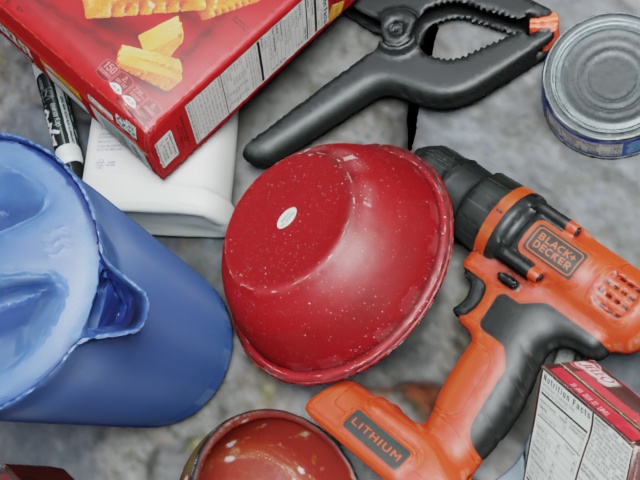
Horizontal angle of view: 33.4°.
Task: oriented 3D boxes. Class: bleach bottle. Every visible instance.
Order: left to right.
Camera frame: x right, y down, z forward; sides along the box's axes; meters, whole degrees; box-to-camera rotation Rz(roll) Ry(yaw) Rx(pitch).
[{"bbox_3d":[-0.093,-0.131,0.716,0.103,0.068,0.251,3,75,12],"label":"bleach bottle"}]

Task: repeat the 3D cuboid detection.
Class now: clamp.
[{"bbox_3d":[0.047,-0.138,0.696,0.210,0.036,0.164,-8,73,12],"label":"clamp"}]

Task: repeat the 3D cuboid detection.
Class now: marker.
[{"bbox_3d":[-0.178,-0.076,0.736,0.020,0.020,0.121,-24,64,7],"label":"marker"}]

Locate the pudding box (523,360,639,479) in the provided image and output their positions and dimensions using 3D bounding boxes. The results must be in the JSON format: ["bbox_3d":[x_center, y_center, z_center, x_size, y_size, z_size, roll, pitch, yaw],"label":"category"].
[{"bbox_3d":[0.140,0.129,0.538,0.039,0.090,0.113,1,109,-18],"label":"pudding box"}]

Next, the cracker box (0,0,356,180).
[{"bbox_3d":[-0.082,-0.170,0.658,0.164,0.072,0.213,42,77,14],"label":"cracker box"}]

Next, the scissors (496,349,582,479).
[{"bbox_3d":[0.145,0.128,0.617,0.096,0.016,0.202,32,86,17],"label":"scissors"}]

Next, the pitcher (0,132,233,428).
[{"bbox_3d":[-0.143,0.038,0.589,0.145,0.242,0.149,-35,71,3],"label":"pitcher"}]

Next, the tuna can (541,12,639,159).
[{"bbox_3d":[0.179,-0.095,0.654,0.086,0.033,0.086,-3,76,13],"label":"tuna can"}]

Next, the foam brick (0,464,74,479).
[{"bbox_3d":[-0.175,0.174,0.652,0.053,0.078,0.051,40,89,21],"label":"foam brick"}]

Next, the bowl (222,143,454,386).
[{"bbox_3d":[-0.004,0.001,0.630,0.162,0.055,0.162,-20,52,28],"label":"bowl"}]

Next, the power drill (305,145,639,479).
[{"bbox_3d":[0.078,0.051,0.625,0.185,0.057,0.187,38,88,30],"label":"power drill"}]
